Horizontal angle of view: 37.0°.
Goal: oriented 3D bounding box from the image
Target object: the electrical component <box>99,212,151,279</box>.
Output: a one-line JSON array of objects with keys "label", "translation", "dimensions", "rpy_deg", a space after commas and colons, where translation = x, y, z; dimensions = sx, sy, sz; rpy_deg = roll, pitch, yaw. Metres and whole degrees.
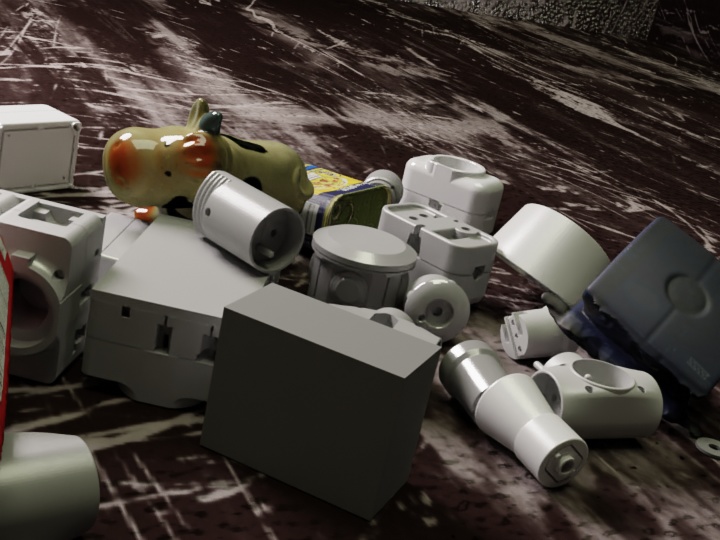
[{"label": "electrical component", "translation": [-0.185, -0.007, 0.728], "dimensions": [0.076, 0.047, 0.083], "rpy_deg": [15, 20, 0]}]

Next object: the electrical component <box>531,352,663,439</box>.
[{"label": "electrical component", "translation": [0.142, 0.078, 0.700], "dimensions": [0.077, 0.044, 0.079], "rpy_deg": [3, 21, -24]}]

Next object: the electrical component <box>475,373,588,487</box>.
[{"label": "electrical component", "translation": [0.103, 0.097, 0.635], "dimensions": [0.044, 0.044, 0.065], "rpy_deg": [0, 28, -30]}]

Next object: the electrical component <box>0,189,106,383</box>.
[{"label": "electrical component", "translation": [-0.234, 0.000, 0.620], "dimensions": [0.150, 0.089, 0.061], "rpy_deg": [14, 20, 3]}]

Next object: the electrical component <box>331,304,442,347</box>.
[{"label": "electrical component", "translation": [0.015, 0.048, 0.706], "dimensions": [0.077, 0.043, 0.079], "rpy_deg": [17, 20, 12]}]

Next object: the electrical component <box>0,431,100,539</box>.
[{"label": "electrical component", "translation": [-0.168, 0.092, 0.480], "dimensions": [0.077, 0.043, 0.079], "rpy_deg": [-4, 26, -38]}]

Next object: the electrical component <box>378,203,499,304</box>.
[{"label": "electrical component", "translation": [0.058, -0.010, 0.864], "dimensions": [0.054, 0.059, 0.095], "rpy_deg": [-9, 29, -45]}]

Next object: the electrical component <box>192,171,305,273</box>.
[{"label": "electrical component", "translation": [-0.077, -0.033, 0.684], "dimensions": [0.043, 0.043, 0.081], "rpy_deg": [-8, 28, -43]}]

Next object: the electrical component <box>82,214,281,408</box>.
[{"label": "electrical component", "translation": [-0.106, 0.024, 0.673], "dimensions": [0.089, 0.061, 0.150], "rpy_deg": [13, 20, 1]}]

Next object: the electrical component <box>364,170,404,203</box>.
[{"label": "electrical component", "translation": [0.018, -0.070, 1.029], "dimensions": [0.040, 0.040, 0.078], "rpy_deg": [15, 20, 6]}]

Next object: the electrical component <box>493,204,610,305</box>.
[{"label": "electrical component", "translation": [0.154, -0.006, 0.883], "dimensions": [0.099, 0.064, 0.099], "rpy_deg": [38, -11, 9]}]

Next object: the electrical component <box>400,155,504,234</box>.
[{"label": "electrical component", "translation": [0.090, -0.077, 1.064], "dimensions": [0.095, 0.059, 0.054], "rpy_deg": [24, 23, 28]}]

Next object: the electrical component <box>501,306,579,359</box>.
[{"label": "electrical component", "translation": [0.132, 0.046, 0.788], "dimensions": [0.046, 0.040, 0.040], "rpy_deg": [-4, 25, -27]}]

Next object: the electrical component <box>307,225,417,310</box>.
[{"label": "electrical component", "translation": [0.000, 0.000, 0.816], "dimensions": [0.080, 0.051, 0.080], "rpy_deg": [11, 20, -4]}]

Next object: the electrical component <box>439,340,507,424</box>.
[{"label": "electrical component", "translation": [0.077, 0.073, 0.684], "dimensions": [0.040, 0.040, 0.046], "rpy_deg": [3, 27, -23]}]

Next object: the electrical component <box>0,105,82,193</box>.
[{"label": "electrical component", "translation": [-0.284, -0.104, 0.912], "dimensions": [0.061, 0.061, 0.096], "rpy_deg": [26, 24, 33]}]

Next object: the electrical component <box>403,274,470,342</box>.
[{"label": "electrical component", "translation": [0.053, 0.024, 0.797], "dimensions": [0.048, 0.048, 0.062], "rpy_deg": [9, 13, -8]}]
